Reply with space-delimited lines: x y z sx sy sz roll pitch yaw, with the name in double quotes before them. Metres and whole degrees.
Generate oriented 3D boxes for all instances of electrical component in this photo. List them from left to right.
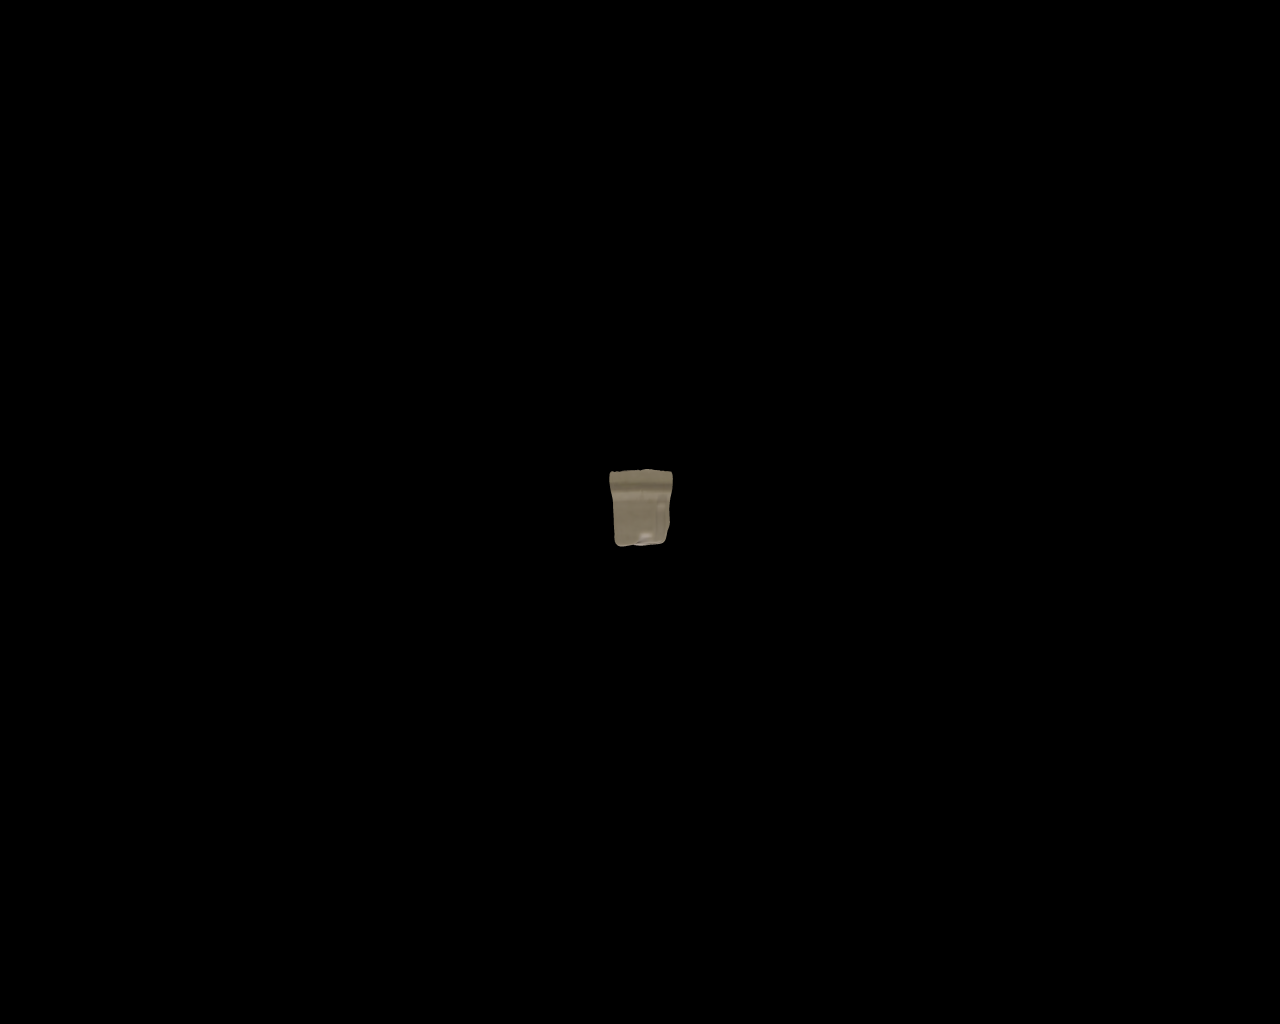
"electrical component" 0.001 -0.003 0.650 0.040 0.046 0.040 0 0 0
